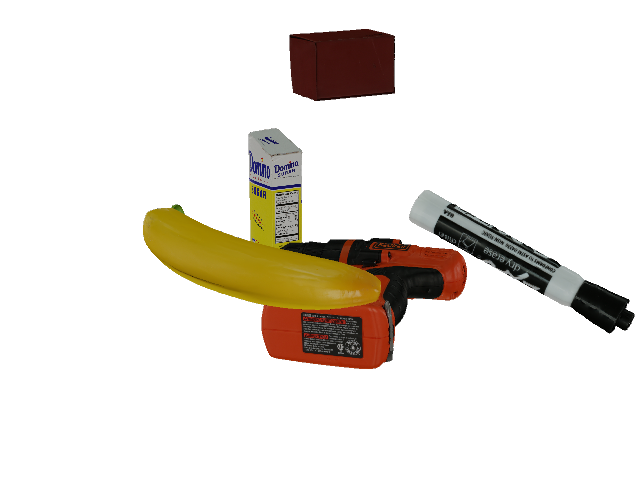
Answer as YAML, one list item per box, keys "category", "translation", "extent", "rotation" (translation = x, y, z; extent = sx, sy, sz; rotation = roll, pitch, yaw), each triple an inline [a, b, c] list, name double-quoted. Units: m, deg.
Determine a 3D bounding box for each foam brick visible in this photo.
- category: "foam brick"
  translation: [0.019, -0.151, 0.916]
  extent: [0.078, 0.051, 0.053]
  rotation: [-9, 20, -24]

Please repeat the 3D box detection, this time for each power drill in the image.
- category: "power drill"
  translation: [0.019, 0.044, 0.918]
  extent: [0.185, 0.057, 0.187]
  rotation: [2, 19, 21]

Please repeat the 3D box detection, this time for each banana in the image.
- category: "banana"
  translation: [-0.055, 0.009, 0.695]
  extent: [0.198, 0.037, 0.069]
  rotation: [22, 37, 37]

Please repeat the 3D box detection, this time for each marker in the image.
- category: "marker"
  translation: [0.099, 0.011, 0.531]
  extent: [0.121, 0.020, 0.020]
  rotation: [30, 11, 20]

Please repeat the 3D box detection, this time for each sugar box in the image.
- category: "sugar box"
  translation: [-0.056, -0.038, 1.296]
  extent: [0.048, 0.176, 0.093]
  rotation: [-11, 26, -18]
